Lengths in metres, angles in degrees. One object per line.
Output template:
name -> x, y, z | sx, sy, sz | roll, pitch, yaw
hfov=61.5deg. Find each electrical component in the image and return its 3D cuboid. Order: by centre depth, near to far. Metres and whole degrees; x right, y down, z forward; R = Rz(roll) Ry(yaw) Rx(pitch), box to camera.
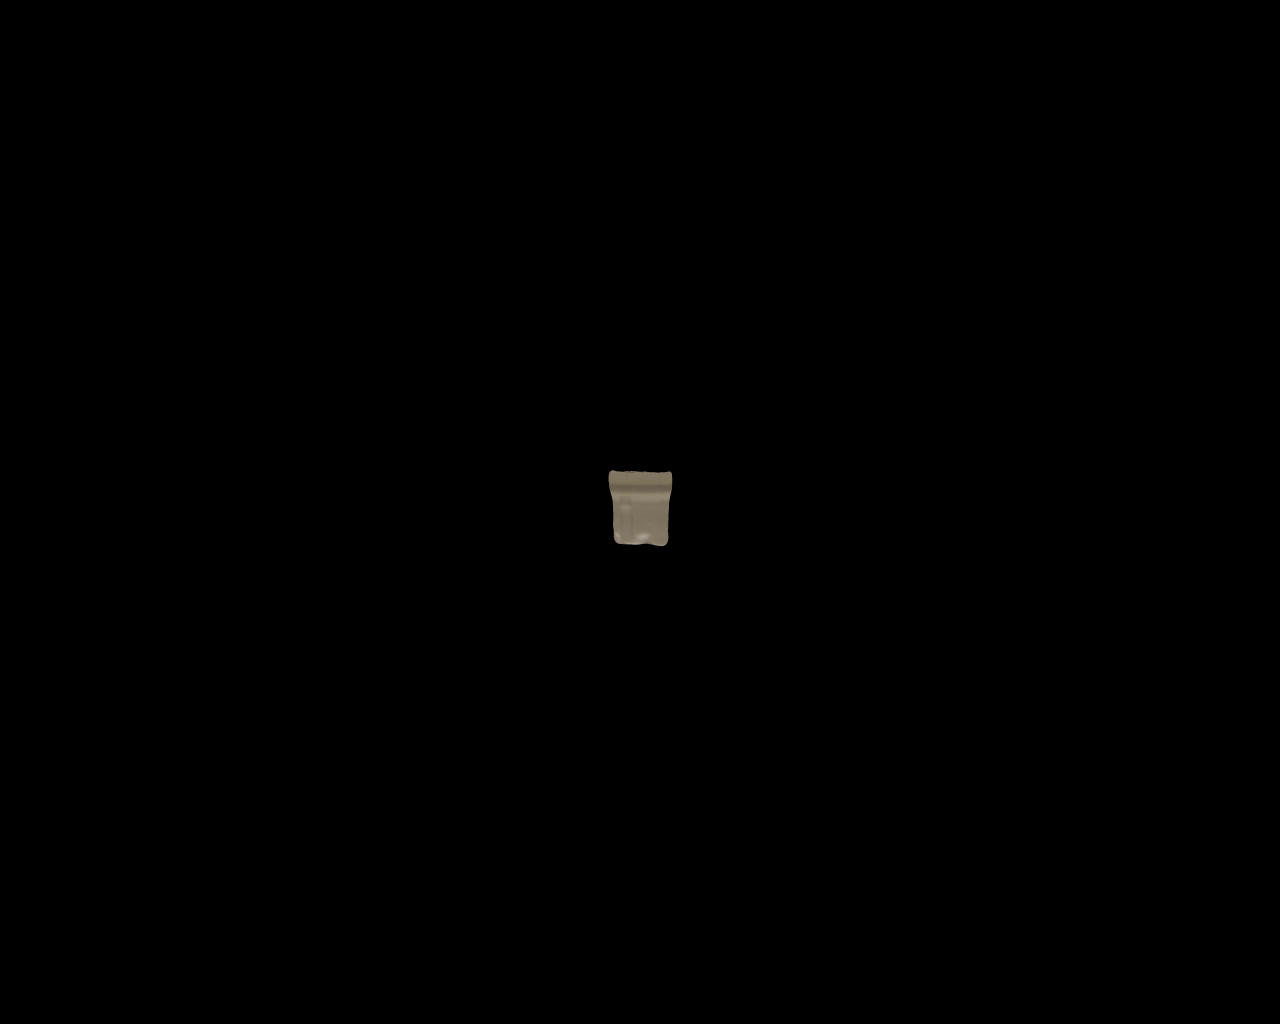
electrical component -> 0.001, -0.003, 0.650 | 0.040, 0.046, 0.040 | 0, 3, 0
